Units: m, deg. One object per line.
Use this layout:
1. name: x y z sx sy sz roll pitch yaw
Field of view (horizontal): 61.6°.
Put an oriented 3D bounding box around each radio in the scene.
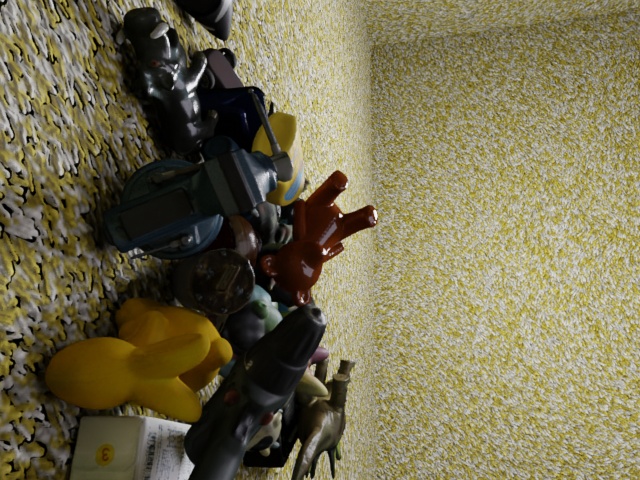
1. radio: -0.082 0.331 1.042 0.229 0.073 0.131 -29 115 -76

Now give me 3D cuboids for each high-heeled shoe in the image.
1. high-heeled shoe: -0.188 -0.341 0.748 0.248 0.086 0.145 59 33 -55

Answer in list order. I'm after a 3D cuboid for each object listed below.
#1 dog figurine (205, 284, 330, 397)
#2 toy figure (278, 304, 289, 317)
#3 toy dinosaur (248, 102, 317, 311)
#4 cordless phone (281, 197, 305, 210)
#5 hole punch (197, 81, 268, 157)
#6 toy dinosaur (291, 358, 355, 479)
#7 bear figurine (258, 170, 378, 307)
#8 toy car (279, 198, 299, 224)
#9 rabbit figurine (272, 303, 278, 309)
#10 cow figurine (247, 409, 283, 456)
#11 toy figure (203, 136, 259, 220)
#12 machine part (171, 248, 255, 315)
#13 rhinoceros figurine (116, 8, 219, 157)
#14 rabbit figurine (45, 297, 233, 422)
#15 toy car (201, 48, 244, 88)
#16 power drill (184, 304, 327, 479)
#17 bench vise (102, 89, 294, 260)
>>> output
1. dog figurine: -0.067 0.162 0.807 0.191 0.219 0.108 -48 -150 39
2. toy figure: -0.080 0.167 1.084 0.089 0.082 0.180 -21 115 -58
3. toy dinosaur: -0.109 -0.058 0.943 0.192 0.131 0.404 -4 78 -61
4. cordless phone: -0.067 0.012 1.181 0.146 0.089 0.184 65 30 -59
5. hole punch: -0.141 -0.163 0.814 0.092 0.116 0.142 -79 164 -47
6. toy dinosaur: 0.004 0.351 1.035 0.471 0.105 0.198 -8 99 -74
7. bear figurine: -0.004 0.000 0.852 0.120 0.132 0.196 47 37 -15
8. toy car: -0.045 -0.006 1.092 0.103 0.109 0.161 -100 -158 -80
9. rabbit figurine: -0.104 0.166 0.969 0.170 0.121 0.159 68 12 11
10. cow figurine: -0.107 0.279 0.814 0.195 0.127 0.085 132 -35 -62
11. toy figure: -0.123 -0.085 0.779 0.058 0.064 0.154 -44 152 -17
12. machine part: -0.139 0.053 0.675 0.243 0.079 0.079 171 -84 -67
13. rhinoceros figurine: -0.199 -0.202 0.694 0.112 0.073 0.190 -63 150 -47
14. rabbit figurine: -0.182 0.133 0.545 0.173 0.163 0.121 7 92 -59
15. toy car: -0.136 -0.221 0.891 0.202 0.053 0.089 55 38 -27
16. power drill: -0.081 0.183 0.495 0.232 0.086 0.207 -50 -164 33
17. bench vise: -0.146 -0.055 0.654 0.128 0.224 0.241 56 -10 -10
